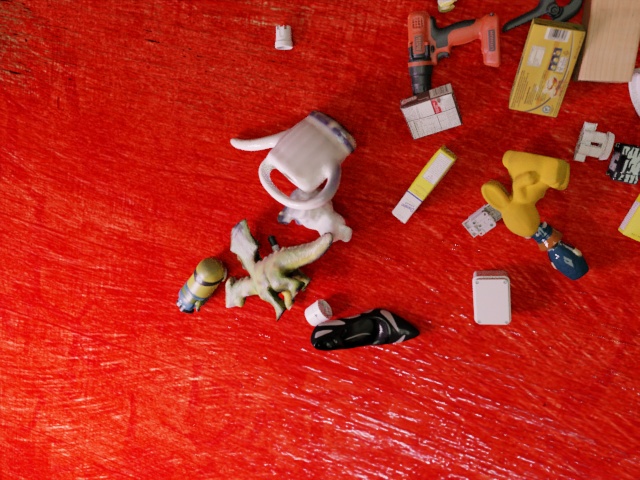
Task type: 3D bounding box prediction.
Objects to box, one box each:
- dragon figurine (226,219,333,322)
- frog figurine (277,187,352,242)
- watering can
[{"bbox_3d":[-0.131,0.051,1.245,0.244,0.402,0.124,40,37,11],"label":"dragon figurine"},{"bbox_3d":[0.004,-0.060,1.188,0.160,0.124,0.136,16,-10,32],"label":"frog figurine"},{"bbox_3d":[-0.059,-0.209,1.174,0.353,0.225,0.102,45,-3,36],"label":"watering can"}]
